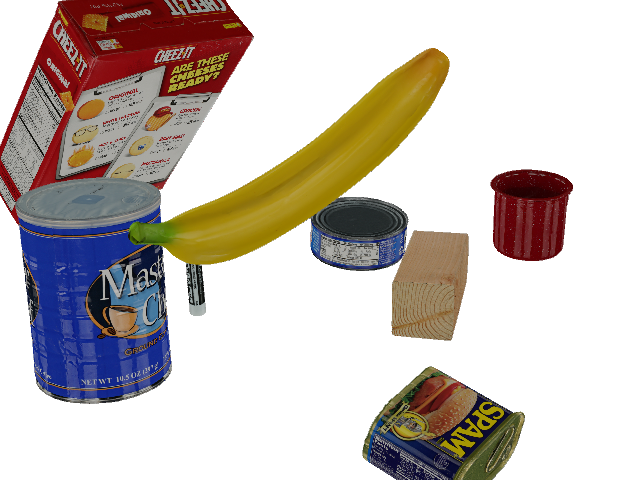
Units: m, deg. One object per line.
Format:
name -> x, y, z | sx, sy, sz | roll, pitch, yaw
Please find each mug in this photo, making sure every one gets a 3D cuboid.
mug -> 0.251, -0.032, 1.247 | 0.093, 0.081, 0.117 | 21, 33, 39

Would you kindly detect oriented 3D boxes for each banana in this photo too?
banana -> -0.010, -0.037, 0.599 | 0.198, 0.037, 0.069 | -32, -14, -2

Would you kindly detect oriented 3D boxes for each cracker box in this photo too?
cracker box -> -0.177, -0.117, 0.926 | 0.163, 0.072, 0.214 | -19, -24, -43

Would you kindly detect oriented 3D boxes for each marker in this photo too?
marker -> -0.142, 0.031, 1.199 | 0.020, 0.121, 0.020 | -1, 31, 0

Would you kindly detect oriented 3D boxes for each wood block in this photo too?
wood block -> 0.169, 0.064, 1.620 | 0.091, 0.090, 0.206 | 4, 22, 12

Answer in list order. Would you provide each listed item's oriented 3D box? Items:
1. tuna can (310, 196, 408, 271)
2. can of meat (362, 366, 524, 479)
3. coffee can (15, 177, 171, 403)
tuna can -> 0.034, -0.006, 0.938 | 0.086, 0.034, 0.086 | 1, 26, -1
can of meat -> 0.094, 0.151, 0.819 | 0.084, 0.057, 0.101 | 28, 39, 27
coffee can -> -0.165, 0.034, 0.788 | 0.103, 0.140, 0.103 | -1, 19, 0
